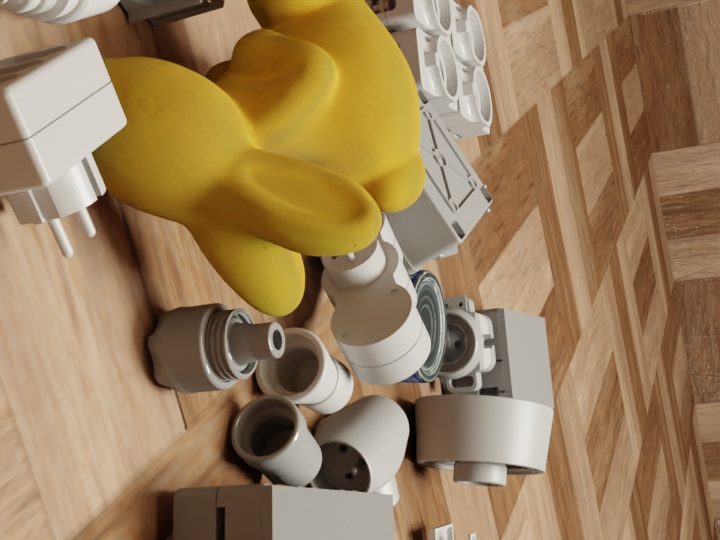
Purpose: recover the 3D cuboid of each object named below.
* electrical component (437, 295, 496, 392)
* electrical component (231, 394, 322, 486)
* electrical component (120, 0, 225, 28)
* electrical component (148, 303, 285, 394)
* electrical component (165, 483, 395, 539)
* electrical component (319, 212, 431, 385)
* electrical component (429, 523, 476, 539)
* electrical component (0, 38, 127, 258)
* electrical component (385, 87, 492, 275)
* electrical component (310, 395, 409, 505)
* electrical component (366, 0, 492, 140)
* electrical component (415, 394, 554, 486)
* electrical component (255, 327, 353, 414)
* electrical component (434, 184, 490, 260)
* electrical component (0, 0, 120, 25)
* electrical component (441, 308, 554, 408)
[{"bbox_3d":[0.077,0.060,0.877,0.057,0.058,0.078,16,68,-69],"label":"electrical component"},{"bbox_3d":[-0.044,0.096,0.593,0.046,0.040,0.040,62,29,-52],"label":"electrical component"},{"bbox_3d":[-0.103,-0.165,0.535,0.081,0.042,0.063,56,32,-48],"label":"electrical component"},{"bbox_3d":[-0.068,0.037,0.524,0.043,0.062,0.043,-8,90,-68],"label":"electrical component"},{"bbox_3d":[-0.037,0.160,0.556,0.150,0.062,0.089,28,57,-63],"label":"electrical component"},{"bbox_3d":[0.000,0.000,0.673,0.138,0.052,0.073,-105,171,-51],"label":"electrical component"},{"bbox_3d":[0.076,0.233,0.807,0.042,0.064,0.081,14,70,-65],"label":"electrical component"},{"bbox_3d":[-0.126,-0.043,0.429,0.065,0.047,0.076,-60,137,-57],"label":"electrical component"},{"bbox_3d":[0.037,-0.067,0.779,0.108,0.056,0.108,56,27,-6],"label":"electrical component"},{"bbox_3d":[0.003,0.130,0.687,0.077,0.044,0.079,-37,116,-65],"label":"electrical component"},{"bbox_3d":[0.059,-0.178,0.909,0.186,0.060,0.105,11,73,-67],"label":"electrical component"},{"bbox_3d":[0.094,0.135,0.833,0.108,0.108,0.060,35,57,-61],"label":"electrical component"},{"bbox_3d":[-0.030,0.063,0.639,0.065,0.044,0.044,43,44,-64],"label":"electrical component"},{"bbox_3d":[0.067,-0.052,0.865,0.047,0.076,0.083,-14,96,-68],"label":"electrical component"},{"bbox_3d":[-0.131,-0.124,0.454,0.078,0.040,0.040,-50,128,-61],"label":"electrical component"},{"bbox_3d":[0.125,0.086,0.978,0.150,0.062,0.089,14,70,-66],"label":"electrical component"}]
